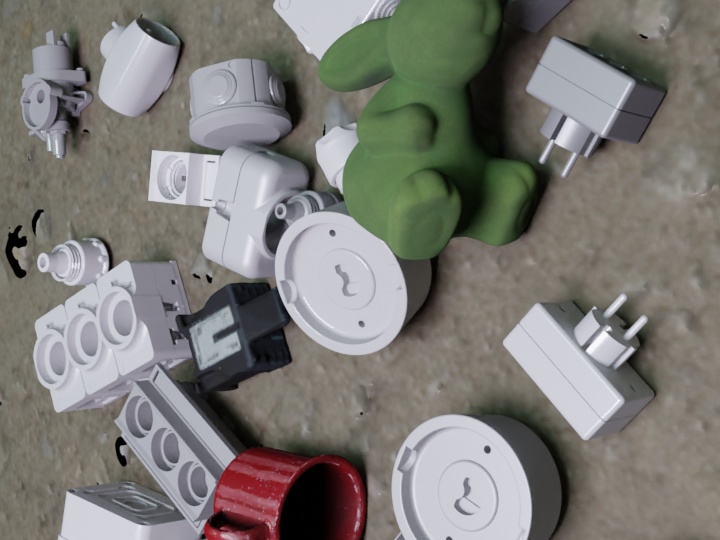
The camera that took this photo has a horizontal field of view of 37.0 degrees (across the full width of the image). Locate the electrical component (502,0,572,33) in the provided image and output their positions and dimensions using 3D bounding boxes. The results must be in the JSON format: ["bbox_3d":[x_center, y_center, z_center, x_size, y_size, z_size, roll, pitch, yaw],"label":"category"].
[{"bbox_3d":[0.116,-0.209,0.688,0.096,0.061,0.061,-42,65,31],"label":"electrical component"}]

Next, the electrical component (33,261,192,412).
[{"bbox_3d":[-0.223,0.061,0.961,0.150,0.062,0.089,-29,72,35],"label":"electrical component"}]

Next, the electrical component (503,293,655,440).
[{"bbox_3d":[0.148,0.048,0.670,0.083,0.047,0.075,52,119,27],"label":"electrical component"}]

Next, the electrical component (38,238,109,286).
[{"bbox_3d":[-0.268,-0.007,0.999,0.048,0.062,0.048,0,89,39],"label":"electrical component"}]

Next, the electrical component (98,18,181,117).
[{"bbox_3d":[-0.206,-0.191,0.961,0.079,0.044,0.077,49,118,28],"label":"electrical component"}]

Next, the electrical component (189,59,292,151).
[{"bbox_3d":[-0.096,-0.128,0.850,0.080,0.080,0.051,-17,74,38],"label":"electrical component"}]

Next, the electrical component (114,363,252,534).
[{"bbox_3d":[-0.140,0.145,0.892,0.121,0.063,0.078,43,115,31],"label":"electrical component"}]

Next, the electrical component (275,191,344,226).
[{"bbox_3d":[-0.039,-0.043,0.813,0.035,0.061,0.035,0,90,39],"label":"electrical component"}]

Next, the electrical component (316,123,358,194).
[{"bbox_3d":[-0.003,-0.074,0.796,0.043,0.043,0.062,-40,67,32],"label":"electrical component"}]

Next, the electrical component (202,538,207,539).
[{"bbox_3d":[-0.111,0.232,0.884,0.065,0.044,0.044,-37,67,28],"label":"electrical component"}]

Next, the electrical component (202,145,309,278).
[{"bbox_3d":[-0.079,-0.044,0.847,0.059,0.054,0.095,24,108,33],"label":"electrical component"}]

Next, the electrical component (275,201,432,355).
[{"bbox_3d":[0.000,0.000,0.775,0.108,0.060,0.108,13,118,27],"label":"electrical component"}]

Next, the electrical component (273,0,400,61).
[{"bbox_3d":[-0.008,-0.201,0.798,0.099,0.048,0.099,52,119,27],"label":"electrical component"}]

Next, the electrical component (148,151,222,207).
[{"bbox_3d":[-0.135,-0.074,0.890,0.081,0.064,0.042,9,94,38],"label":"electrical component"}]

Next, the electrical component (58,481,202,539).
[{"bbox_3d":[-0.198,0.228,0.930,0.113,0.078,0.057,11,94,39],"label":"electrical component"}]

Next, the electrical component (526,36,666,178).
[{"bbox_3d":[0.139,-0.096,0.678,0.066,0.047,0.076,39,114,32],"label":"electrical component"}]

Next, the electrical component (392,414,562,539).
[{"bbox_3d":[0.082,0.147,0.714,0.108,0.060,0.108,0,90,39],"label":"electrical component"}]
